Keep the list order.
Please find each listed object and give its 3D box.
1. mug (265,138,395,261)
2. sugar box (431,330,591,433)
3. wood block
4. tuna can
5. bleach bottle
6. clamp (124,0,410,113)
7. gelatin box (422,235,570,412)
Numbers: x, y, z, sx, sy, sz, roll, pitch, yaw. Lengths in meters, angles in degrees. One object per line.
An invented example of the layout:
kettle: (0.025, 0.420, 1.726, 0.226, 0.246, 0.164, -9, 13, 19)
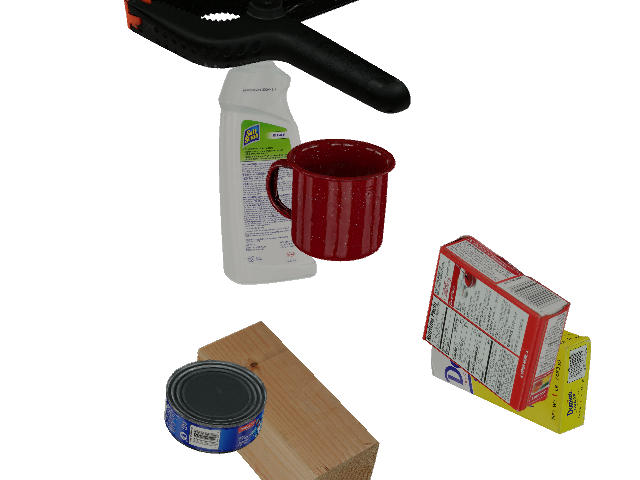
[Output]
mug: (0.005, -0.037, 0.930, 0.117, 0.081, 0.093, 13, 28, 20)
sugar box: (0.188, 0.120, 1.083, 0.048, 0.093, 0.177, -12, 20, -40)
wood block: (-0.041, 0.195, 1.154, 0.090, 0.090, 0.206, -22, 49, -32)
tuna can: (-0.090, 0.141, 0.908, 0.086, 0.034, 0.086, 7, 31, -4)
bleach bottle: (-0.056, -0.083, 1.126, 0.102, 0.251, 0.068, -6, 16, -23)
clamp: (-0.031, -0.147, 0.741, 0.210, 0.164, 0.036, -1, -42, -3)
gelatin box: (0.106, 0.050, 0.657, 0.030, 0.073, 0.089, -18, 39, -33)
